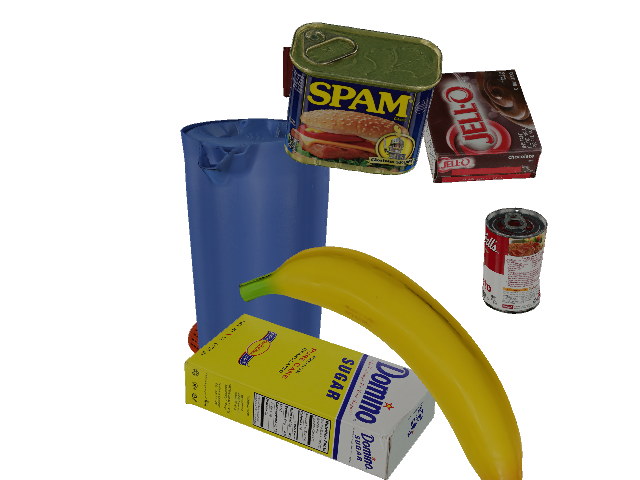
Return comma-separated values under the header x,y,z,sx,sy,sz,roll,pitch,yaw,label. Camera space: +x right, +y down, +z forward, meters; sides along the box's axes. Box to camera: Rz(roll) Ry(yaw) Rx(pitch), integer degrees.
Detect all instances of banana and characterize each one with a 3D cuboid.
x,y,z,sx,sy,sz,roll,pitch,yaw,label
0.050,0.062,0.605,0.198,0.070,0.037,39,30,4,banana

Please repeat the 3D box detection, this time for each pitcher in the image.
x,y,z,sx,sy,sz,roll,pitch,yaw,label
-0.051,0.011,0.969,0.149,0.243,0.145,-5,16,-19,pitcher

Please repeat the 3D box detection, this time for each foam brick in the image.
x,y,z,sx,sy,sz,roll,pitch,yaw,label
0.001,-0.172,1.100,0.078,0.051,0.053,2,11,-5,foam brick

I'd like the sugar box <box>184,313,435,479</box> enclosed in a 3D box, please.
x,y,z,sx,sy,sz,roll,pitch,yaw,label
-0.008,0.115,0.824,0.176,0.048,0.093,14,28,24,sugar box

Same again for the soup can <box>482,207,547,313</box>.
x,y,z,sx,sy,sz,roll,pitch,yaw,label
0.219,0.023,1.208,0.068,0.102,0.068,-2,29,1,soup can

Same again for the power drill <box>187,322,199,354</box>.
x,y,z,sx,sy,sz,roll,pitch,yaw,label
-0.061,0.078,1.182,0.185,0.188,0.057,28,11,41,power drill

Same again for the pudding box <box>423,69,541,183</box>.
x,y,z,sx,sy,sz,roll,pitch,yaw,label
0.135,-0.101,0.929,0.090,0.039,0.113,-3,44,-4,pudding box

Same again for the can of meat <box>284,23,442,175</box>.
x,y,z,sx,sy,sz,roll,pitch,yaw,label
0.026,-0.096,0.740,0.102,0.057,0.084,9,-45,0,can of meat
